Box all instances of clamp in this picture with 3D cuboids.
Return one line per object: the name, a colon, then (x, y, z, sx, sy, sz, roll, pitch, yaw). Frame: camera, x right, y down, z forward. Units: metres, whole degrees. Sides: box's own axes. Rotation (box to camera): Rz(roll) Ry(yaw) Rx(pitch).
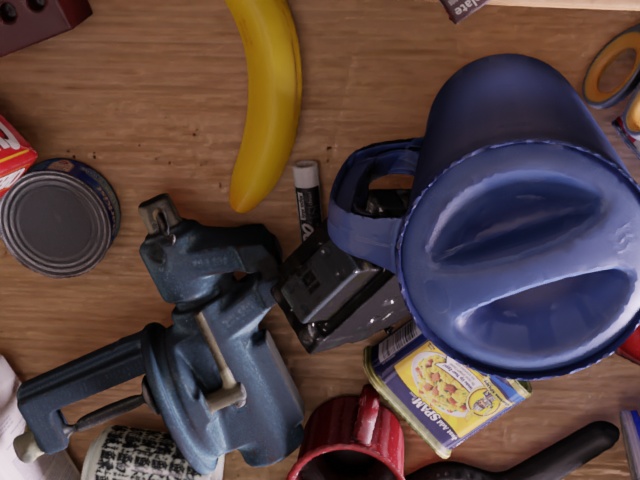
clamp: (0.140, 0.210, 0.851, 0.210, 0.036, 0.164, 4, 113, 6)

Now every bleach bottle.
bleach bottle: (-0.226, 0.219, 0.860, 0.068, 0.102, 0.251, -23, 108, 20)

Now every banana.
banana: (-0.045, -0.112, 0.737, 0.070, 0.037, 0.198, 1, 113, 24)

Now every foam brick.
foam brick: (-0.204, -0.159, 0.723, 0.078, 0.051, 0.053, -19, 110, 13)

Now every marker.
marker: (-0.005, 0.001, 0.788, 0.020, 0.020, 0.121, -3, 112, 7)

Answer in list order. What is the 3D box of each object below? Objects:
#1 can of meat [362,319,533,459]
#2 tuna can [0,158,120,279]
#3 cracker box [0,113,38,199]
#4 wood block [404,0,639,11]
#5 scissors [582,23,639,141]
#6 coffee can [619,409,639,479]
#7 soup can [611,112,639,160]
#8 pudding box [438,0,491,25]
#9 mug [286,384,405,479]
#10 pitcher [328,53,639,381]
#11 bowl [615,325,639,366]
can of meat: (0.096, 0.099, 0.799, 0.084, 0.057, 0.102, -38, 105, 17)
tuna can: (-0.193, -0.017, 0.793, 0.086, 0.033, 0.086, 2, 113, 5)
cracker box: (-0.306, -0.098, 0.684, 0.072, 0.164, 0.213, -42, 93, 20)
wood block: (0.113, -0.195, 0.652, 0.206, 0.090, 0.091, 4, 112, 5)
scissors: (0.231, -0.157, 0.687, 0.016, 0.096, 0.202, 26, 84, -33)
coffee can: (0.300, 0.163, 0.778, 0.140, 0.102, 0.103, -12, 111, 11)
soup can: (0.252, -0.086, 0.695, 0.068, 0.068, 0.102, 43, 110, -12)
pudding box: (0.095, -0.189, 0.586, 0.114, 0.039, 0.090, -34, 105, 17)
mug: (0.025, 0.163, 0.820, 0.093, 0.081, 0.117, 11, 114, 1)
pitcher: (0.105, -0.034, 0.638, 0.145, 0.242, 0.149, -38, 104, 20)
bowl: (0.267, 0.036, 0.753, 0.162, 0.055, 0.162, 2, 113, 5)
